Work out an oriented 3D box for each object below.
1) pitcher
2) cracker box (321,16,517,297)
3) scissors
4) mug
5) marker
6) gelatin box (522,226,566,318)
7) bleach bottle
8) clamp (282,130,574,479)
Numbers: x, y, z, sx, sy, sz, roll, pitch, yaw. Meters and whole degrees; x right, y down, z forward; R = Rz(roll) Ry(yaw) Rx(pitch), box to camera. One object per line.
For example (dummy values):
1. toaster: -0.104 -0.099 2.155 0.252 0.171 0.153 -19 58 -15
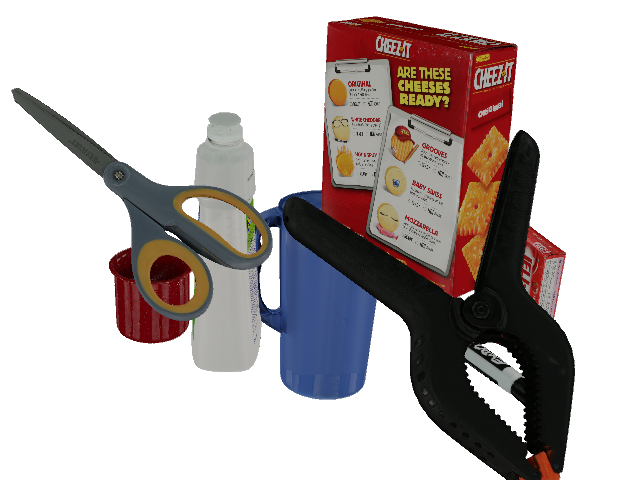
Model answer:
1. pitcher: -0.001 0.066 1.304 0.149 0.243 0.144 14 20 27
2. cracker box: 0.082 -0.078 0.939 0.071 0.214 0.164 -18 30 -41
3. scissors: -0.128 -0.019 0.668 0.202 0.096 0.016 23 -15 9
4. mug: -0.195 0.057 1.194 0.093 0.081 0.117 -20 35 -39
5. marker: 0.128 0.094 0.805 0.020 0.020 0.121 0 23 -35
6. gelatin box: 0.233 0.037 1.182 0.030 0.089 0.073 -9 30 -21
7. bleach bottle: -0.088 -0.003 0.994 0.068 0.251 0.102 2 32 -2
8. clamp: 0.075 0.043 0.609 0.164 0.210 0.036 -11 -19 -11
